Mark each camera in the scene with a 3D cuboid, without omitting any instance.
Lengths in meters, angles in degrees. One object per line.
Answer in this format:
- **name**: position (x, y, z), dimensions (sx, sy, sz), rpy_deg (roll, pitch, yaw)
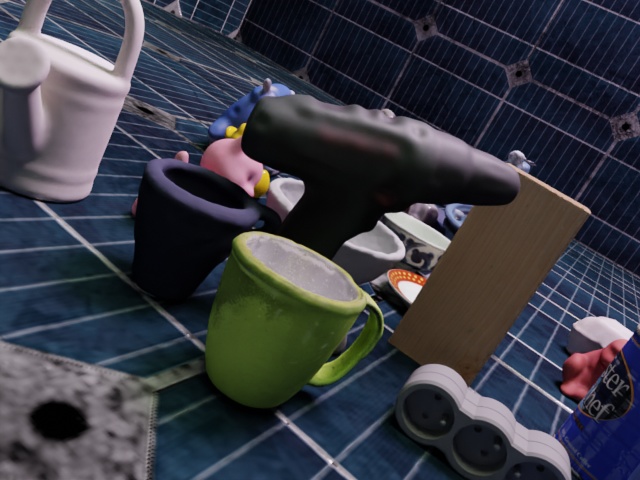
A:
- **camera**: position (0.118, -0.073, 0.981), dimensions (0.137, 0.101, 0.142), rpy_deg (11, 24, -44)

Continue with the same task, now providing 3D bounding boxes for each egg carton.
- **egg carton**: position (0.442, 0.173, 0.838), dimensions (0.108, 0.069, 0.150), rpy_deg (9, 26, -48)

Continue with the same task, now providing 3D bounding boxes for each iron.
- **iron**: position (-0.084, -0.199, 0.955), dimensions (0.118, 0.141, 0.258), rpy_deg (29, 17, 3)

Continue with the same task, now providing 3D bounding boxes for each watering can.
- **watering can**: position (-0.213, -0.135, 0.481), dimensions (0.101, 0.194, 0.172), rpy_deg (19, 20, -29)

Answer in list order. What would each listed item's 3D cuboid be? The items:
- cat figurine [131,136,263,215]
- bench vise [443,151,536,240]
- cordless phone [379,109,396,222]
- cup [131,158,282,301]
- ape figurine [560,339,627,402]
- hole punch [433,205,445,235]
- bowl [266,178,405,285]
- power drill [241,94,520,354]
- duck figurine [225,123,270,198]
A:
- **cat figurine**: position (-0.106, -0.060, 0.565), dimensions (0.067, 0.117, 0.128), rpy_deg (36, 19, 23)
- **bench vise**: position (0.280, -0.046, 0.953), dimensions (0.121, 0.219, 0.208), rpy_deg (33, 18, 14)
- **cordless phone**: position (0.055, -0.091, 0.790), dimensions (0.094, 0.185, 0.147), rpy_deg (21, 19, -23)
- **cup**: position (-0.095, 0.000, 0.449), dimensions (0.118, 0.095, 0.091), rpy_deg (16, 21, -36)
- **ape figurine**: position (0.343, 0.158, 0.690), dimensions (0.076, 0.092, 0.077), rpy_deg (10, 25, -46)
- **hole punch**: position (0.226, -0.044, 1.084), dimensions (0.109, 0.091, 0.101), rpy_deg (23, 18, -17)
- **bowl**: position (0.006, 0.002, 0.634), dimensions (0.167, 0.074, 0.167), rpy_deg (26, 17, -8)
- **power drill**: position (0.027, -0.014, 0.485), dimensions (0.230, 0.208, 0.075), rpy_deg (24, 18, -15)
- **duck figurine**: position (-0.102, -0.114, 0.779), dimensions (0.104, 0.086, 0.078), rpy_deg (38, 20, 29)
